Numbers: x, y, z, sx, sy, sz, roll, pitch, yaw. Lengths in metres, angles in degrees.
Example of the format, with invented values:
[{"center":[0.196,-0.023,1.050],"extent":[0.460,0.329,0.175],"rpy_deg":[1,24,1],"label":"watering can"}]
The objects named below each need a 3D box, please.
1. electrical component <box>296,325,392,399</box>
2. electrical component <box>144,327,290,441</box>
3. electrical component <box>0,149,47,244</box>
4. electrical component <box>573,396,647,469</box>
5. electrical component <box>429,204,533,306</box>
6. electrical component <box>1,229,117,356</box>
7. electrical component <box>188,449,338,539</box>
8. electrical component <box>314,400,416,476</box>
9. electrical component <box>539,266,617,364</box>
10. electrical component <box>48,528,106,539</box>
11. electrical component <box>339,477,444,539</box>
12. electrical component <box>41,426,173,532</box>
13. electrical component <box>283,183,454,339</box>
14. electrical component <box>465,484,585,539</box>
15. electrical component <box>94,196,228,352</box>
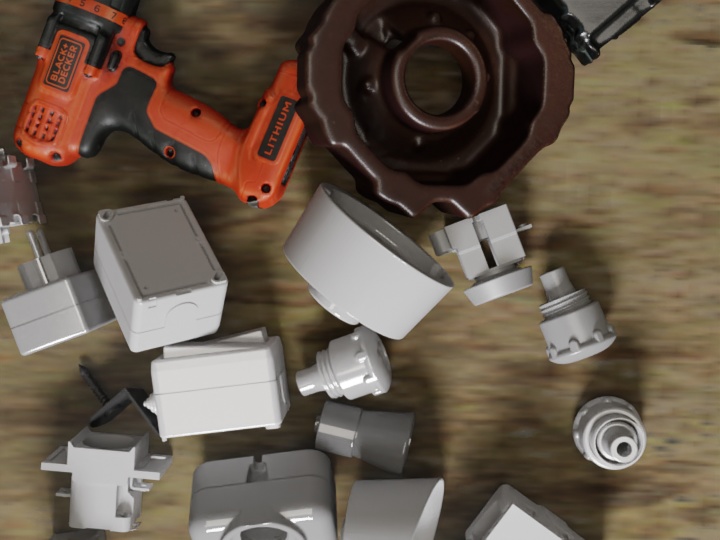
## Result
[{"center":[-0.012,0.068,0.731],"extent":[0.062,0.048,0.048],"rpy_deg":[-20,93,10],"label":"electrical component"},{"center":[-0.100,0.075,0.725],"extent":[0.096,0.061,0.061],"rpy_deg":[-7,94,3],"label":"electrical component"},{"center":[-0.250,-0.046,0.692],"extent":[0.063,0.121,0.078],"rpy_deg":[-11,94,0],"label":"electrical component"},{"center":[0.170,0.112,0.717],"extent":[0.048,0.062,0.048],"rpy_deg":[0,94,2],"label":"electrical component"},{"center":[0.087,-0.009,0.721],"extent":[0.066,0.048,0.055],"rpy_deg":[-21,86,4],"label":"electrical component"},{"center":[-0.203,0.009,0.713],"extent":[0.047,0.083,0.075],"rpy_deg":[-20,93,3],"label":"electrical component"},{"center":[-0.064,0.164,0.722],"extent":[0.095,0.059,0.053],"rpy_deg":[-8,129,3],"label":"electrical component"},{"center":[0.002,0.112,0.735],"extent":[0.065,0.044,0.044],"rpy_deg":[13,94,6],"label":"electrical component"},{"center":[0.140,0.029,0.722],"extent":[0.048,0.048,0.062],"rpy_deg":[-22,86,3],"label":"electrical component"},{"center":[-0.180,0.209,0.726],"extent":[0.076,0.083,0.047],"rpy_deg":[-8,94,2],"label":"electrical component"},{"center":[0.020,0.185,0.712],"extent":[0.064,0.099,0.099],"rpy_deg":[3,94,8],"label":"electrical component"},{"center":[-0.174,0.145,0.743],"extent":[0.081,0.042,0.063],"rpy_deg":[4,97,2],"label":"electrical component"},{"center":[0.000,0.000,0.696],"extent":[0.108,0.108,0.060],"rpy_deg":[38,100,-1],"label":"electrical component"},{"center":[0.091,0.234,0.729],"extent":[0.089,0.061,0.150],"rpy_deg":[36,95,-1],"label":"electrical component"},{"center":[-0.135,0.000,0.705],"extent":[0.062,0.061,0.096],"rpy_deg":[-13,53,-27],"label":"electrical component"}]
